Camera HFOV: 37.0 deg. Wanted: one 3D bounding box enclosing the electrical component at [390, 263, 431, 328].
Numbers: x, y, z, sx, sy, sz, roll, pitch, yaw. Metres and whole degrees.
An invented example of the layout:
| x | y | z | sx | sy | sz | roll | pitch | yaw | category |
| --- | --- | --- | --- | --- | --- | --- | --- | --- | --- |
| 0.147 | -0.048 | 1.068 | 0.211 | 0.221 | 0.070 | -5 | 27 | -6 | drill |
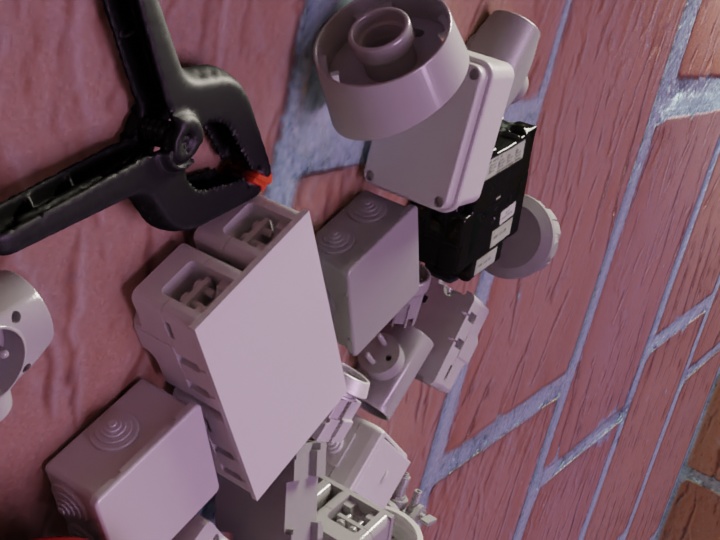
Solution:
| x | y | z | sx | sy | sz | roll | pitch | yaw | category |
| --- | --- | --- | --- | --- | --- | --- | --- | --- | --- |
| 0.035 | 0.020 | 0.895 | 0.040 | 0.040 | 0.046 | -31 | 142 | -48 | electrical component |

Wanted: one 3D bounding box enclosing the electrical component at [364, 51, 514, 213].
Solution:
| x | y | z | sx | sy | sz | roll | pitch | yaw | category |
| --- | --- | --- | --- | --- | --- | --- | --- | --- | --- |
| 0.057 | -0.106 | 0.788 | 0.057 | 0.078 | 0.113 | -19 | 128 | -59 | electrical component |

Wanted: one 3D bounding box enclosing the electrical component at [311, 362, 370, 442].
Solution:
| x | y | z | sx | sy | sz | roll | pitch | yaw | category |
| --- | --- | --- | --- | --- | --- | --- | --- | --- | --- |
| -0.024 | 0.102 | 0.850 | 0.055 | 0.048 | 0.066 | -59 | 153 | 4 | electrical component |

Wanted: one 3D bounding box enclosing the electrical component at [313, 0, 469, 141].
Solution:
| x | y | z | sx | sy | sz | roll | pitch | yaw | category |
| --- | --- | --- | --- | --- | --- | --- | --- | --- | --- |
| 0.020 | -0.131 | 0.687 | 0.099 | 0.099 | 0.064 | -54 | 144 | -22 | electrical component |

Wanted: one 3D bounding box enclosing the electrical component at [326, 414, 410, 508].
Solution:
| x | y | z | sx | sy | sz | roll | pitch | yaw | category |
| --- | --- | --- | --- | --- | --- | --- | --- | --- | --- |
| -0.004 | 0.162 | 0.915 | 0.061 | 0.061 | 0.096 | -59 | 152 | -13 | electrical component |

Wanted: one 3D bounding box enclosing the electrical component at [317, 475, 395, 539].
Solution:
| x | y | z | sx | sy | sz | roll | pitch | yaw | category |
| --- | --- | --- | --- | --- | --- | --- | --- | --- | --- |
| -0.043 | 0.259 | 0.874 | 0.060 | 0.105 | 0.186 | -32 | 137 | -48 | electrical component |

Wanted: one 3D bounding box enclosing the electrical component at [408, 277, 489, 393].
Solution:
| x | y | z | sx | sy | sz | roll | pitch | yaw | category |
| --- | --- | --- | --- | --- | --- | --- | --- | --- | --- |
| 0.074 | 0.061 | 0.983 | 0.089 | 0.050 | 0.056 | -63 | 152 | -5 | electrical component |

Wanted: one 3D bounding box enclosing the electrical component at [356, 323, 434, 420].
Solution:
| x | y | z | sx | sy | sz | roll | pitch | yaw | category |
| --- | --- | --- | --- | --- | --- | --- | --- | --- | --- |
| 0.021 | 0.078 | 0.911 | 0.077 | 0.043 | 0.079 | -58 | 152 | -15 | electrical component |

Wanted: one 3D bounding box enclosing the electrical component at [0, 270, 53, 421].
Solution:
| x | y | z | sx | sy | sz | roll | pitch | yaw | category |
| --- | --- | --- | --- | --- | --- | --- | --- | --- | --- |
| -0.188 | 0.051 | 0.515 | 0.077 | 0.044 | 0.079 | -39 | 143 | -41 | electrical component |

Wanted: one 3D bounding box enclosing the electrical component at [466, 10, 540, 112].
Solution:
| x | y | z | sx | sy | sz | roll | pitch | yaw | category |
| --- | --- | --- | --- | --- | --- | --- | --- | --- | --- |
| 0.116 | -0.161 | 0.887 | 0.077 | 0.044 | 0.079 | -63 | 153 | -6 | electrical component |

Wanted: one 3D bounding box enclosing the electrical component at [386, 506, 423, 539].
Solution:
| x | y | z | sx | sy | sz | roll | pitch | yaw | category |
| --- | --- | --- | --- | --- | --- | --- | --- | --- | --- |
| 0.006 | 0.252 | 0.961 | 0.108 | 0.108 | 0.060 | -30 | 130 | -49 | electrical component |

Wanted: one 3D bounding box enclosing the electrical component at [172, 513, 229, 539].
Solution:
| x | y | z | sx | sy | sz | roll | pitch | yaw | category |
| --- | --- | --- | --- | --- | --- | --- | --- | --- | --- |
| -0.148 | 0.234 | 0.716 | 0.150 | 0.062 | 0.089 | -54 | 151 | -22 | electrical component |

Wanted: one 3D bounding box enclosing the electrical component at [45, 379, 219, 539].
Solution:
| x | y | z | sx | sy | sz | roll | pitch | yaw | category |
| --- | --- | --- | --- | --- | --- | --- | --- | --- | --- |
| -0.138 | 0.128 | 0.660 | 0.100 | 0.048 | 0.099 | -44 | 146 | -35 | electrical component |

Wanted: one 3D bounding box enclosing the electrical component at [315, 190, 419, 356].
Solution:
| x | y | z | sx | sy | sz | roll | pitch | yaw | category |
| --- | --- | --- | --- | --- | --- | --- | --- | --- | --- |
| 0.000 | 0.000 | 0.804 | 0.100 | 0.048 | 0.099 | -44 | 146 | -35 | electrical component |

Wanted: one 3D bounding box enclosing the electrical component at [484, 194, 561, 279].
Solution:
| x | y | z | sx | sy | sz | roll | pitch | yaw | category |
| --- | --- | --- | --- | --- | --- | --- | --- | --- | --- |
| 0.146 | -0.032 | 1.008 | 0.051 | 0.080 | 0.080 | -2 | 114 | -66 | electrical component |

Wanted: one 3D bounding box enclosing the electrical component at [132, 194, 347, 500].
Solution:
| x | y | z | sx | sy | sz | roll | pitch | yaw | category |
| --- | --- | --- | --- | --- | --- | --- | --- | --- | --- |
| -0.074 | 0.049 | 0.699 | 0.105 | 0.060 | 0.186 | -48 | 148 | -30 | electrical component |
